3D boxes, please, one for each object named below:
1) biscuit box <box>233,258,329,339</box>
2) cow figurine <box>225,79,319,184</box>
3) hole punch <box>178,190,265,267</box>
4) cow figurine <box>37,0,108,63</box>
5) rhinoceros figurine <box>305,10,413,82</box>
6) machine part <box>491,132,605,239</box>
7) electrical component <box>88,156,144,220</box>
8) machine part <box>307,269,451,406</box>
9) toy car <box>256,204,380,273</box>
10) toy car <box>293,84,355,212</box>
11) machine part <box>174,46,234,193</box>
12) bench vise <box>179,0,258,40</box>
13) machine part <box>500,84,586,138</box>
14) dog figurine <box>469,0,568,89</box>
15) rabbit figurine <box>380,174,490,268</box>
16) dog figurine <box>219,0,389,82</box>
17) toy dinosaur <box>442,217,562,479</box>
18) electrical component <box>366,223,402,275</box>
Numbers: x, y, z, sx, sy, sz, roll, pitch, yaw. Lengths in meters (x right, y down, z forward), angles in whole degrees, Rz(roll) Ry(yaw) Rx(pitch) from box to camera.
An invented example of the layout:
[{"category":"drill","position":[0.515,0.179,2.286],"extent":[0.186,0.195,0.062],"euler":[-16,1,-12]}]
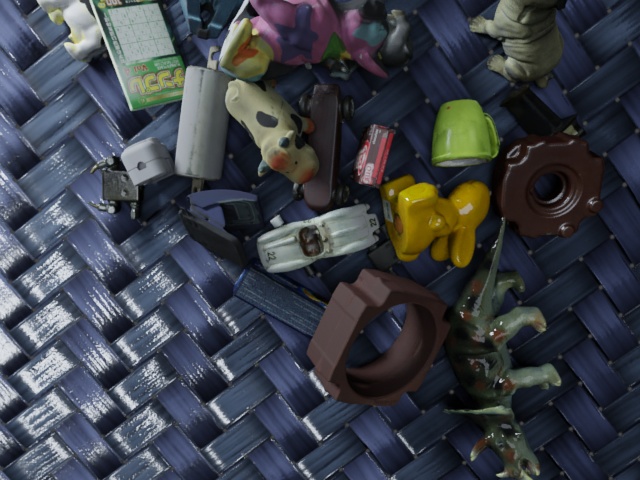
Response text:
[{"category":"biscuit box","position":[-0.044,0.107,0.902],"extent":[0.203,0.059,0.062],"euler":[31,98,-5]},{"category":"cow figurine","position":[-0.070,-0.165,0.800],"extent":[0.085,0.127,0.195],"euler":[-45,76,29]},{"category":"hole punch","position":[-0.152,-0.031,0.852],"extent":[0.116,0.142,0.092],"euler":[25,72,9]},{"category":"cow figurine","position":[-0.377,-0.367,0.828],"extent":[0.098,0.068,0.167],"euler":[-29,101,-2]},{"category":"rhinoceros figurine","position":[0.050,-0.306,0.840],"extent":[0.190,0.073,0.112],"euler":[-2,109,-2]},{"category":"machine part","position":[0.364,-0.085,0.860],"extent":[0.179,0.056,0.179],"euler":[0,111,0]},{"category":"electrical component","position":[-0.333,-0.086,0.881],"extent":[0.078,0.045,0.102],"euler":[9,99,0]},{"category":"machine part","position":[0.094,0.156,0.856],"extent":[0.201,0.087,0.201],"euler":[16,104,-36]},{"category":"toy car","position":[-0.002,-0.003,0.870],"extent":[0.202,0.056,0.073],"euler":[-17,95,-1]},{"category":"toy car","position":[0.008,-0.147,0.869],"extent":[0.089,0.053,0.202],"euler":[6,98,20]},{"category":"machine part","position":[-0.184,-0.182,0.852],"extent":[0.079,0.079,0.243],"euler":[8,98,-1]},{"category":"bench vise","position":[-0.116,-0.412,0.786],"extent":[0.224,0.129,0.240],"euler":[15,116,-10]},{"category":"machine part","position":[0.360,-0.193,0.871],"extent":[0.139,0.039,0.084],"euler":[40,105,-7]},{"category":"dog figurine","position":[0.317,-0.306,0.777],"extent":[0.172,0.190,0.121],"euler":[43,96,-8]},{"category":"rabbit figurine","position":[0.200,-0.036,0.859],"extent":[0.173,0.122,0.162],"euler":[-19,101,-16]},{"category":"dog figurine","position":[-0.011,-0.274,0.754],"extent":[0.219,0.108,0.191],"euler":[23,122,-19]},{"category":"toy dinosaur","position":[0.274,0.180,0.891],"extent":[0.192,0.131,0.404],"euler":[-18,92,2]},{"category":"electrical component","position":[0.116,0.022,0.909],"extent":[0.063,0.021,0.094],"euler":[-34,97,4]}]
